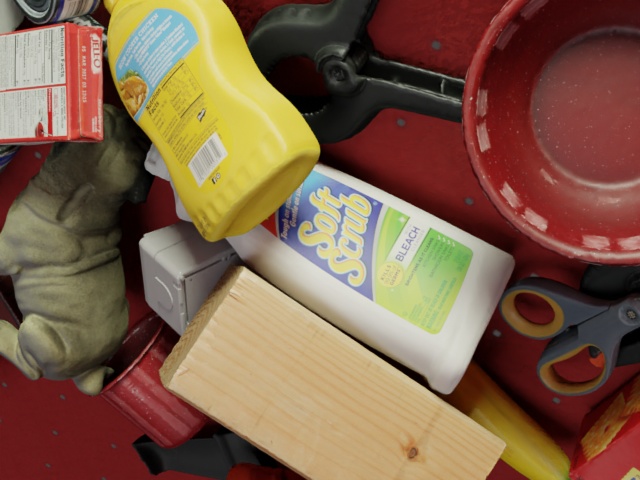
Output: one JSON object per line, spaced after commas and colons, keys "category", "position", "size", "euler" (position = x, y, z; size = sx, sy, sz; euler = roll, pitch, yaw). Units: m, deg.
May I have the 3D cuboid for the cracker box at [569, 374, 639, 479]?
{"category": "cracker box", "position": [0.289, 0.128, 0.673], "size": [0.164, 0.072, 0.214], "euler": [35, 133, -2]}

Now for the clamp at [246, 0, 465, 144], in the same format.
{"category": "clamp", "position": [0.027, -0.103, 0.651], "size": [0.210, 0.036, 0.164], "euler": [-23, 111, 41]}

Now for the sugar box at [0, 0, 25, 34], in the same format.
{"category": "sugar box", "position": [-0.297, -0.185, 0.730], "size": [0.176, 0.048, 0.093], "euler": [17, 151, 25]}

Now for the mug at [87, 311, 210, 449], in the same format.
{"category": "mug", "position": [-0.134, 0.116, 0.886], "size": [0.081, 0.093, 0.117], "euler": [44, 163, -17]}

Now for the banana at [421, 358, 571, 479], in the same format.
{"category": "banana", "position": [0.119, 0.113, 0.767], "size": [0.198, 0.037, 0.070], "euler": [44, 156, -1]}

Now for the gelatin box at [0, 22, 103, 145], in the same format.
{"category": "gelatin box", "position": [-0.176, -0.099, 0.691], "size": [0.089, 0.030, 0.073], "euler": [2, 94, 40]}

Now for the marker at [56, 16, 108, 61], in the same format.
{"category": "marker", "position": [-0.159, -0.143, 0.730], "size": [0.121, 0.020, 0.020], "euler": [38, 134, -4]}

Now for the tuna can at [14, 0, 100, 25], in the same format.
{"category": "tuna can", "position": [-0.172, -0.180, 0.673], "size": [0.086, 0.033, 0.086], "euler": [33, 135, 40]}

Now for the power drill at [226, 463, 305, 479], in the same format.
{"category": "power drill", "position": [-0.002, 0.178, 0.842], "size": [0.184, 0.057, 0.188], "euler": [24, 140, -22]}

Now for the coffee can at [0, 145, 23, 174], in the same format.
{"category": "coffee can", "position": [-0.289, -0.070, 0.800], "size": [0.103, 0.102, 0.141], "euler": [43, 133, -9]}

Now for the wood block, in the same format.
{"category": "wood block", "position": [0.005, 0.110, 0.707], "size": [0.206, 0.091, 0.090], "euler": [35, 174, -9]}

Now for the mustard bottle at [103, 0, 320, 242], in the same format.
{"category": "mustard bottle", "position": [-0.082, -0.101, 0.665], "size": [0.096, 0.058, 0.192], "euler": [-45, 71, 38]}

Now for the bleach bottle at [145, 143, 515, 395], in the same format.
{"category": "bleach bottle", "position": [-0.005, 0.001, 0.707], "size": [0.251, 0.102, 0.068], "euler": [26, 158, 7]}

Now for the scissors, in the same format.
{"category": "scissors", "position": [0.174, 0.033, 0.652], "size": [0.096, 0.016, 0.202], "euler": [43, 145, 13]}

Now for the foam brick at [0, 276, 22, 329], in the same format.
{"category": "foam brick", "position": [-0.250, 0.037, 0.883], "size": [0.051, 0.078, 0.053], "euler": [-7, 120, 33]}

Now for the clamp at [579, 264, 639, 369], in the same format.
{"category": "clamp", "position": [0.217, 0.025, 0.649], "size": [0.120, 0.039, 0.171], "euler": [32, 141, 24]}

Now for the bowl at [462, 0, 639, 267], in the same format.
{"category": "bowl", "position": [0.158, -0.070, 0.571], "size": [0.162, 0.055, 0.162], "euler": [2, 99, 11]}
